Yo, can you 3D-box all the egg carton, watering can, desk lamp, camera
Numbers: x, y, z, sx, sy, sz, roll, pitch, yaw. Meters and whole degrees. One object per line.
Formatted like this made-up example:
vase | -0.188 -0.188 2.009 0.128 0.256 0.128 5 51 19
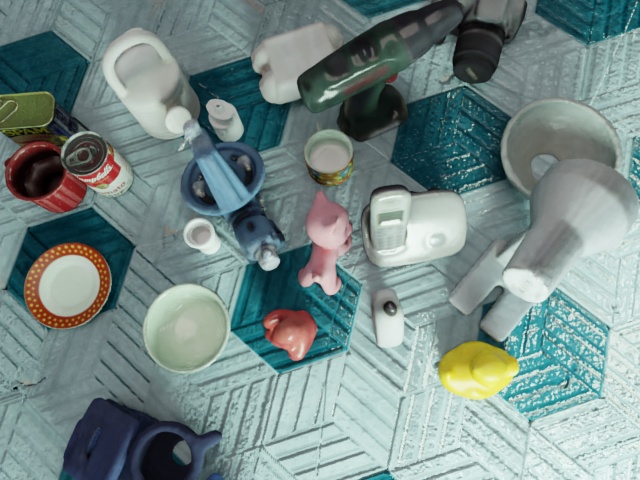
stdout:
egg carton | -0.027 -0.272 0.891 0.150 0.069 0.107 -19 75 -1
watering can | -0.241 -0.227 0.828 0.172 0.194 0.101 31 80 11
desk lamp | 0.277 0.019 0.724 0.118 0.213 0.203 39 81 12
camera | 0.231 -0.320 0.872 0.143 0.101 0.137 15 77 7

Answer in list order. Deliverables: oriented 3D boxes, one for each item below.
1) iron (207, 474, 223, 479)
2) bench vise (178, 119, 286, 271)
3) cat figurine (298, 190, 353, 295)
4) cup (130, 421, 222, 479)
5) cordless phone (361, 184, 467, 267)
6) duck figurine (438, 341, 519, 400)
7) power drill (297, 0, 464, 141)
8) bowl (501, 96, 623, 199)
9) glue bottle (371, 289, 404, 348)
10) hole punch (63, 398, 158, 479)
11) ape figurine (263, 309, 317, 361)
iron | -0.178 0.423 0.686 0.118 0.141 0.258 34 80 11
bench vise | -0.109 -0.067 0.766 0.207 0.220 0.121 41 82 12
cat figurine | 0.007 0.003 0.794 0.067 0.118 0.128 12 77 7
cup | -0.176 0.276 0.748 0.118 0.095 0.091 -25 75 -3
cordless phone | 0.127 -0.031 0.761 0.147 0.185 0.094 -12 75 1
duck figurine | 0.211 0.171 0.756 0.104 0.086 0.077 -6 75 2
power drill | 0.082 -0.227 0.801 0.229 0.208 0.075 -26 75 -3
bowl | 0.337 -0.116 0.827 0.167 0.075 0.167 -1 76 3
glue bottle | 0.087 0.095 0.737 0.037 0.173 0.078 -11 75 1
hole punch | -0.285 0.273 0.757 0.101 0.091 0.109 20 78 8
ape figurine | -0.042 0.126 0.779 0.076 0.092 0.078 -20 75 -2
